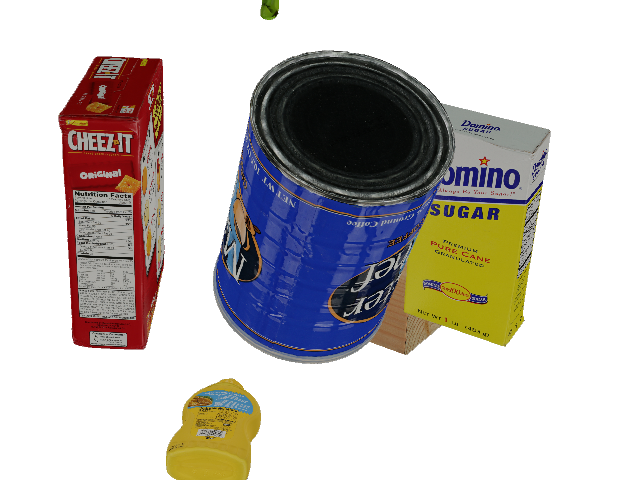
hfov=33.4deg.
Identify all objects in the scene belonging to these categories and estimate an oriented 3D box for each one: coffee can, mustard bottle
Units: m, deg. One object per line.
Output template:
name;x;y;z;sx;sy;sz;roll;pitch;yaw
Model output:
coffee can;0.002;-0.014;0.568;0.102;0.103;0.140;0;-38;-15
mustard bottle;-0.123;0.223;1.297;0.096;0.058;0.191;3;23;4

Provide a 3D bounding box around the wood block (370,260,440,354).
wood block;0.022;0.031;1.095;0.206;0.091;0.090;18;31;29

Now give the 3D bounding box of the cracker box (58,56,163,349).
cracker box;-0.179;-0.036;0.940;0.072;0.214;0.164;2;26;-2

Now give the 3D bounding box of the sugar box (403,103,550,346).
sugar box;0.116;-0.010;0.819;0.093;0.176;0.048;17;39;24

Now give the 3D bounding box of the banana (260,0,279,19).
banana;-0.094;-0.191;0.680;0.198;0.069;0.037;19;-34;29
